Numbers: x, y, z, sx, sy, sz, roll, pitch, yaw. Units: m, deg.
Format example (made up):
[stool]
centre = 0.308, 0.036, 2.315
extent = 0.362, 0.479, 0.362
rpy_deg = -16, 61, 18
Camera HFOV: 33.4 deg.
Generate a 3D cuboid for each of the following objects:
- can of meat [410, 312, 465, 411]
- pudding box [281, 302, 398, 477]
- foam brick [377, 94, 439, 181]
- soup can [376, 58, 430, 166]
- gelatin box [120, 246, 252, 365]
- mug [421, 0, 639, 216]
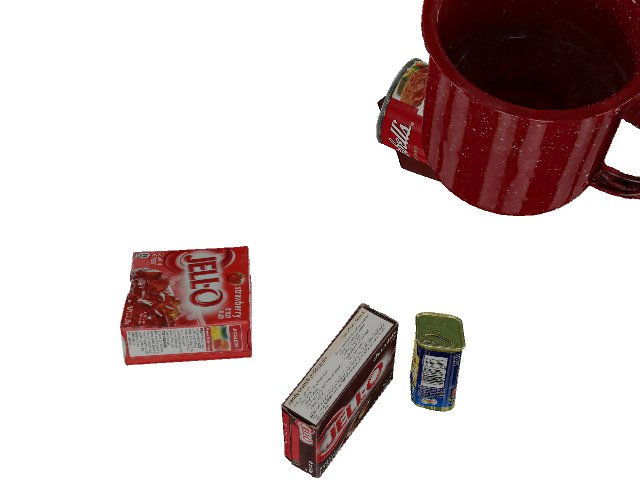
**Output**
[can of meat]
centre = 0.138, 0.145, 1.276
extent = 0.057, 0.084, 0.102
rpy_deg = 6, 19, 2
[pudding box]
centre = 0.015, 0.117, 0.830
extent = 0.039, 0.113, 0.090
rpy_deg = 28, -31, 18
[foam brick]
centre = 0.097, -0.104, 0.979
extent = 0.053, 0.078, 0.051
rpy_deg = -41, 38, -21
[soup can]
centre = 0.101, -0.081, 0.770
extent = 0.102, 0.068, 0.068
rpy_deg = 27, 9, 18
[gelatin box]
centre = -0.078, 0.036, 0.636
extent = 0.073, 0.030, 0.089
rpy_deg = -3, 29, -2
[mug]
centre = 0.095, -0.057, 0.439
extent = 0.117, 0.093, 0.081
rpy_deg = 33, -25, 18
